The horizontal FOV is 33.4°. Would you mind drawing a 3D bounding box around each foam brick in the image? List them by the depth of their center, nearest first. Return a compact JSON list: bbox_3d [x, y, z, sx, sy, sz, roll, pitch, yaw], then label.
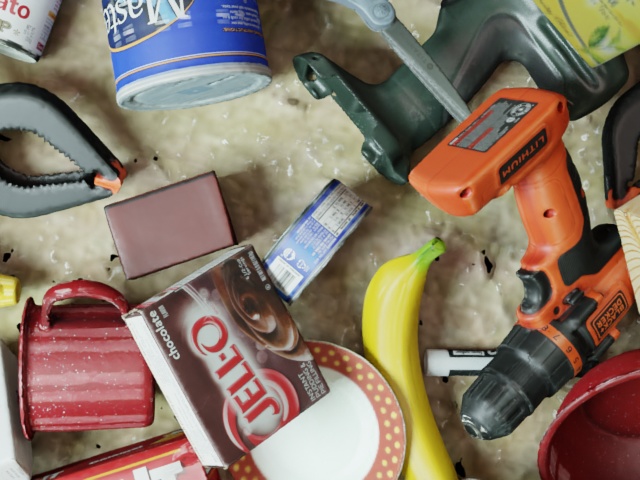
[{"bbox_3d":[-0.099,-0.009,0.720,0.078,0.053,0.051,-19,89,-2],"label":"foam brick"}]

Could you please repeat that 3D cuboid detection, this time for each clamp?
[{"bbox_3d":[-0.231,-0.077,0.705,0.210,0.036,0.165,10,114,-5],"label":"clamp"},{"bbox_3d":[0.260,-0.092,0.745,0.120,0.039,0.171,22,93,3],"label":"clamp"}]

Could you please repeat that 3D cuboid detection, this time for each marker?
[{"bbox_3d":[0.133,0.086,0.742,0.121,0.020,0.020,1,88,-2],"label":"marker"}]

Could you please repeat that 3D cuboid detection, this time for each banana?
[{"bbox_3d":[0.060,0.095,0.717,0.037,0.070,0.198,-13,102,-31],"label":"banana"}]

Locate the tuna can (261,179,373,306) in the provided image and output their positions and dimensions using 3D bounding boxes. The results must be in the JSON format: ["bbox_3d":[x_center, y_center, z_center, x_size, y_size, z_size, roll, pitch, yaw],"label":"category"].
[{"bbox_3d":[-0.005,0.001,0.707,0.034,0.086,0.086,40,87,1],"label":"tuna can"}]

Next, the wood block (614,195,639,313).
[{"bbox_3d":[0.304,-0.022,0.685,0.206,0.090,0.091,-31,118,-15],"label":"wood block"}]

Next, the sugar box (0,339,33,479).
[{"bbox_3d":[-0.280,0.135,0.694,0.176,0.048,0.093,-15,57,-4],"label":"sugar box"}]

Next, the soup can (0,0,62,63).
[{"bbox_3d":[-0.203,-0.178,0.714,0.068,0.068,0.102,20,88,-2],"label":"soup can"}]

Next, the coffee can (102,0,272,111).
[{"bbox_3d":[-0.093,-0.164,0.700,0.103,0.103,0.140,-10,88,-3],"label":"coffee can"}]

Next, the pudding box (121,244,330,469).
[{"bbox_3d":[-0.058,0.073,0.670,0.089,0.039,0.113,-32,96,-33],"label":"pudding box"}]

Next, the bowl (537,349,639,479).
[{"bbox_3d":[0.221,0.122,0.705,0.162,0.055,0.162,1,128,1],"label":"bowl"}]

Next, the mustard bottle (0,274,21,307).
[{"bbox_3d":[-0.296,0.032,0.707,0.191,0.058,0.096,2,91,-3],"label":"mustard bottle"}]

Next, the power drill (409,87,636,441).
[{"bbox_3d":[0.128,0.013,0.678,0.184,0.057,0.187,-44,124,-20],"label":"power drill"}]

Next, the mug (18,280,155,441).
[{"bbox_3d":[-0.148,0.073,0.690,0.081,0.093,0.117,-1,125,-8],"label":"mug"}]

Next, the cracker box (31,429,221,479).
[{"bbox_3d":[-0.124,0.249,0.700,0.164,0.072,0.214,-17,88,-3],"label":"cracker box"}]

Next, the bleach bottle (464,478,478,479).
[{"bbox_3d":[0.176,0.206,0.677,0.250,0.103,0.068,22,83,-14],"label":"bleach bottle"}]

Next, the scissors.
[{"bbox_3d":[0.017,-0.142,0.672,0.096,0.016,0.202,-24,86,-14],"label":"scissors"}]
